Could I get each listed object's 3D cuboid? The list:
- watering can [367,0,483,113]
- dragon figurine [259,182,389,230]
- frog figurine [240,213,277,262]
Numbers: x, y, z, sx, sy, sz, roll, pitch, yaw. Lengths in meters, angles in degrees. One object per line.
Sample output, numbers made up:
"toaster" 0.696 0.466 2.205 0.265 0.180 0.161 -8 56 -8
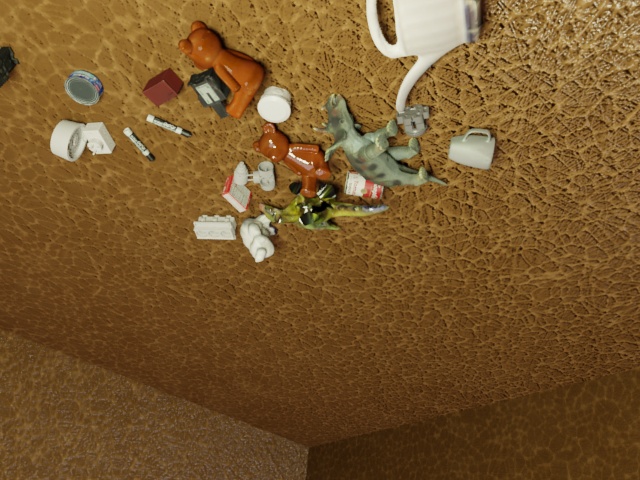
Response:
"watering can" 0.221 -0.422 1.060 0.224 0.106 0.340 -7 -42 16
"dragon figurine" 0.005 -0.077 1.525 0.410 0.123 0.240 7 -10 12
"frog figurine" -0.198 0.007 1.618 0.123 0.163 0.134 10 -39 -1
